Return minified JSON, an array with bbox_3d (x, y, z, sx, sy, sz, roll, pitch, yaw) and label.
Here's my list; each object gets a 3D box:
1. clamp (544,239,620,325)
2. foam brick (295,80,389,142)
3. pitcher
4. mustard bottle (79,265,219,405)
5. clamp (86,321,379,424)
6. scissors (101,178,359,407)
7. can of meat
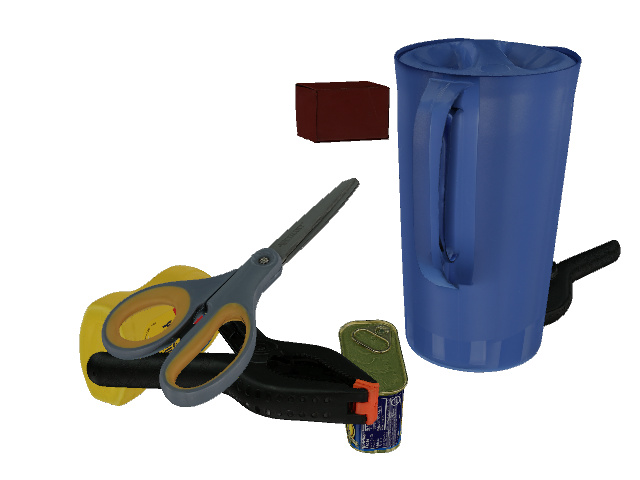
[{"bbox_3d":[0.223,0.029,1.110,0.120,0.039,0.171,27,49,29],"label":"clamp"},{"bbox_3d":[0.021,-0.123,1.016,0.078,0.051,0.053,-5,16,-22],"label":"foam brick"},{"bbox_3d":[0.115,-0.024,0.801,0.149,0.243,0.145,-7,22,-16],"label":"pitcher"},{"bbox_3d":[-0.141,0.076,1.000,0.058,0.096,0.191,11,21,29],"label":"mustard bottle"},{"bbox_3d":[-0.046,0.092,0.807,0.210,0.036,0.164,10,19,24],"label":"clamp"},{"bbox_3d":[-0.053,0.017,0.624,0.096,0.016,0.201,11,43,17],"label":"scissors"},{"bbox_3d":[0.048,0.140,1.022,0.057,0.084,0.102,-3,36,-4],"label":"can of meat"}]
